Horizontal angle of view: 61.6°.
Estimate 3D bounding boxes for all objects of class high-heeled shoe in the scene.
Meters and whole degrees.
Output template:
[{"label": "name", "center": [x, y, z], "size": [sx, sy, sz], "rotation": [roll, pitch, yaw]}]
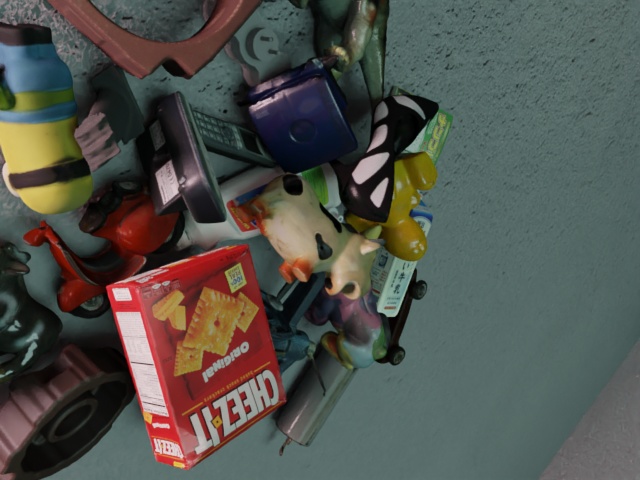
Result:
[{"label": "high-heeled shoe", "center": [0.116, -0.118, 0.740], "size": [0.249, 0.145, 0.086], "rotation": [-31, 150, -24]}]

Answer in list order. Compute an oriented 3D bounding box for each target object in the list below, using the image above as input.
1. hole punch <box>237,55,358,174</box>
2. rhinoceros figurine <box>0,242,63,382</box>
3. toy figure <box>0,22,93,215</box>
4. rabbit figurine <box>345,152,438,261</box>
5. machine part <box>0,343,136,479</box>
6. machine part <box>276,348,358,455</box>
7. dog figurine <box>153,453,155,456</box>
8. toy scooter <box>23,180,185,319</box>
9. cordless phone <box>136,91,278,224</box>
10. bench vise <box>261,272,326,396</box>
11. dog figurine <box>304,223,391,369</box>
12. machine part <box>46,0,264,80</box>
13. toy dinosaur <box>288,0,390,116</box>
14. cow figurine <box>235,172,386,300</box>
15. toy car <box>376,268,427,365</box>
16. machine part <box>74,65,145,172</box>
[{"label": "hole punch", "center": [-0.021, -0.152, 0.681], "size": [0.115, 0.142, 0.092], "rotation": [41, 36, -59]}, {"label": "rhinoceros figurine", "center": [-0.339, 0.058, 0.548], "size": [0.112, 0.073, 0.190], "rotation": [-39, 132, -21]}, {"label": "toy figure", "center": [-0.272, -0.111, 0.516], "size": [0.082, 0.089, 0.180], "rotation": [-12, 121, -30]}, {"label": "rabbit figurine", "center": [0.110, -0.043, 0.862], "size": [0.122, 0.162, 0.173], "rotation": [-34, 108, -29]}, {"label": "machine part", "center": [-0.298, 0.200, 0.627], "size": [0.179, 0.056, 0.179], "rotation": [-45, 160, -21]}, {"label": "machine part", "center": [-0.004, 0.279, 0.973], "size": [0.079, 0.079, 0.243], "rotation": [38, 83, -46]}, {"label": "dog figurine", "center": [-0.208, 0.177, 0.735], "size": [0.121, 0.172, 0.190], "rotation": [-31, 95, -57]}, {"label": "toy scooter", "center": [-0.245, -0.003, 0.603], "size": [0.184, 0.075, 0.135], "rotation": [-49, 142, -10]}, {"label": "cordless phone", "center": [-0.112, -0.086, 0.647], "size": [0.089, 0.147, 0.184], "rotation": [-38, 153, 32]}, {"label": "bench vise", "center": [-0.053, 0.108, 0.799], "size": [0.223, 0.129, 0.240], "rotation": [28, 106, -32]}, {"label": "dog figurine", "center": [0.053, 0.078, 0.851], "size": [0.108, 0.192, 0.219], "rotation": [-20, 144, -28]}, {"label": "machine part", "center": [-0.161, -0.274, 0.515], "size": [0.200, 0.087, 0.201], "rotation": [43, 81, -32]}, {"label": "toy dinosaur", "center": [0.028, -0.324, 0.682], "size": [0.192, 0.131, 0.404], "rotation": [-53, 143, -8]}, {"label": "cow figurine", "center": [-0.001, -0.002, 0.702], "size": [0.127, 0.085, 0.194], "rotation": [-42, 101, -22]}, {"label": "toy car", "center": [0.144, 0.142, 1.036], "size": [0.053, 0.089, 0.202], "rotation": [8, 103, -45]}, {"label": "machine part", "center": [-0.211, -0.125, 0.547], "size": [0.039, 0.139, 0.084], "rotation": [-9, 127, 1]}]
